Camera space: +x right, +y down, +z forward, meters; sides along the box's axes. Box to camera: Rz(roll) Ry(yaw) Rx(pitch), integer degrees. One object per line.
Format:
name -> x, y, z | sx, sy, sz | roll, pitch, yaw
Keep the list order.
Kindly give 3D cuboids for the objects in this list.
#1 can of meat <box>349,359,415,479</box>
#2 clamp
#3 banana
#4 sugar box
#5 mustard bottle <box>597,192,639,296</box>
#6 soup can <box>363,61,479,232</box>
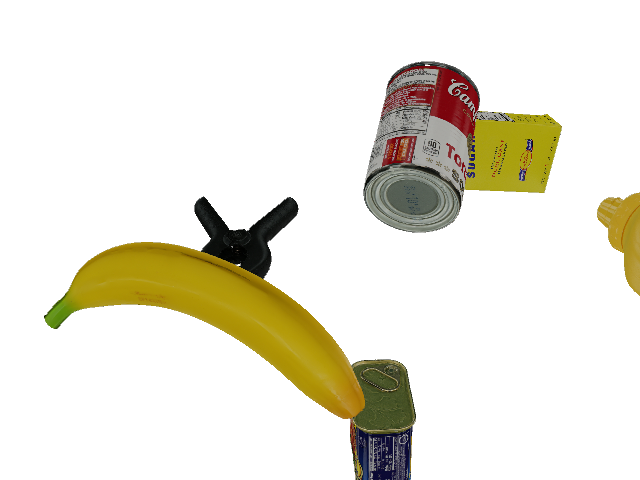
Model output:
can of meat -> 0.056, 0.176, 1.002 | 0.057, 0.084, 0.102 | -3, 31, -2
clamp -> -0.081, 0.003, 1.187 | 0.120, 0.039, 0.171 | -10, 41, 2
banana -> -0.062, 0.043, 0.621 | 0.198, 0.070, 0.037 | 17, 24, 9
sugar box -> 0.197, -0.108, 1.293 | 0.176, 0.093, 0.048 | -1, 26, -20
mustard bottle -> 0.243, 0.017, 0.643 | 0.096, 0.058, 0.192 | -24, 35, -25
soup can -> 0.070, -0.065, 0.737 | 0.068, 0.102, 0.068 | 10, -37, 7
